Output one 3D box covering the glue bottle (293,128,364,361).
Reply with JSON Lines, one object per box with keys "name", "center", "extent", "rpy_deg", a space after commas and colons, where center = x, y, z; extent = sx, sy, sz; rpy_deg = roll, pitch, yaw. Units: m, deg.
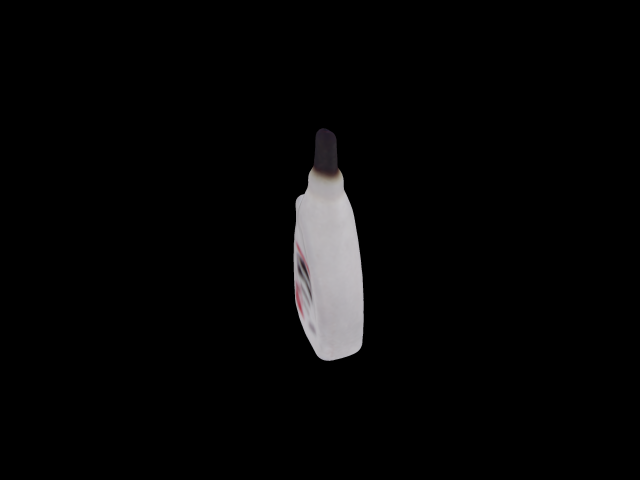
{"name": "glue bottle", "center": [0.004, 0.001, 0.400], "extent": [0.037, 0.173, 0.078], "rpy_deg": [-14, 40, -17]}
